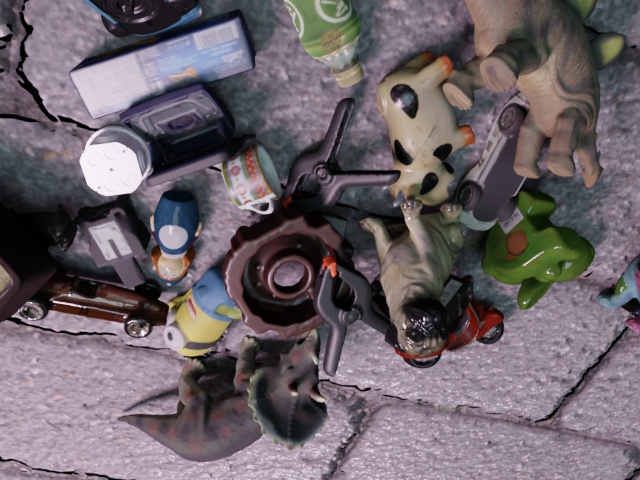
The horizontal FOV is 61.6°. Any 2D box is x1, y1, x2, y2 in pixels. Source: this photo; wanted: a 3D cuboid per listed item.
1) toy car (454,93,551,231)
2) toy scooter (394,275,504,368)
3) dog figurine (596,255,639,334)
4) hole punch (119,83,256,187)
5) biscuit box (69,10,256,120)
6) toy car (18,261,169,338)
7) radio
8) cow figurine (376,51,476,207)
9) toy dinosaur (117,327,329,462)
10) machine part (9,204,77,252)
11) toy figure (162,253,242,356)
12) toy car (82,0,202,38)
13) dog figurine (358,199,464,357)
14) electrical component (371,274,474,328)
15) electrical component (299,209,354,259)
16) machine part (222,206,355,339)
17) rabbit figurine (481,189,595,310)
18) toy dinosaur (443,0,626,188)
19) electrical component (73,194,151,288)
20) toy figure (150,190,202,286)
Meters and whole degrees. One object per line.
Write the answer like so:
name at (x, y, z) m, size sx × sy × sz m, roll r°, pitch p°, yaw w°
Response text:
toy car at (0.252, -0.104, 0.734) m, size 0.073 × 0.056 × 0.201 m, roll 16°, pitch 115°, yaw -17°
toy scooter at (0.200, 0.123, 0.849) m, size 0.184 × 0.075 × 0.135 m, roll -17°, pitch 122°, yaw -1°
dog figurine at (0.561, 0.050, 0.836) m, size 0.191 × 0.109 × 0.219 m, roll 20°, pitch 113°, yaw -17°
hole punch at (-0.160, -0.126, 0.638) m, size 0.142 × 0.116 × 0.092 m, roll -22°, pitch 103°, yaw 6°
biscuit box at (-0.175, -0.202, 0.618) m, size 0.203 × 0.063 × 0.059 m, roll -17°, pitch 120°, yaw 2°
toy car at (-0.313, 0.079, 0.750) m, size 0.202 × 0.089 × 0.053 m, roll 13°, pitch 122°, yaw -13°
radio at (-0.447, -0.002, 0.648) m, size 0.229 × 0.073 × 0.131 m, roll 46°, pitch 108°, yaw 0°
cow figurine at (0.125, -0.125, 0.689) m, size 0.127 × 0.086 × 0.194 m, roll -26°, pitch 123°, yaw 1°
toy dinosaur at (-0.147, 0.267, 0.823) m, size 0.405 × 0.192 × 0.131 m, roll -30°, pitch 118°, yaw 9°
machine part at (-0.369, -0.007, 0.699) m, size 0.139 × 0.039 × 0.084 m, roll -9°, pitch 119°, yaw 34°
toy figure at (-0.157, 0.100, 0.788) m, size 0.089 × 0.082 × 0.180 m, roll 37°, pitch 107°, yaw -27°
toy car at (-0.199, -0.282, 0.541) m, size 0.109 × 0.103 × 0.161 m, roll -13°, pitch 167°, yaw 21°
dog figurine at (0.145, 0.056, 0.717) m, size 0.172 × 0.190 × 0.121 m, roll -1°, pitch 163°, yaw -34°
electrical component at (0.138, 0.083, 0.781) m, size 0.115 × 0.134 × 0.058 m, roll -42°, pitch 138°, yaw -29°
electrical component at (0.000, -0.003, 0.770) m, size 0.102 × 0.045 × 0.078 m, roll 7°, pitch 99°, yaw -13°
machine part at (-0.041, 0.043, 0.715) m, size 0.179 × 0.056 × 0.179 m, roll -6°, pitch 114°, yaw -15°
rabbit figurine at (0.333, 0.030, 0.791) m, size 0.170 × 0.121 × 0.159 m, roll 14°, pitch 122°, yaw -32°
toy dinosaur at (0.227, -0.227, 0.599) m, size 0.470 × 0.105 × 0.198 m, roll 43°, pitch 74°, yaw -31°
electrical component at (-0.272, 0.004, 0.734) m, size 0.075 × 0.048 × 0.119 m, roll -20°, pitch 121°, yaw 5°
toy figure at (-0.203, 0.006, 0.741) m, size 0.064 × 0.058 × 0.154 m, roll 22°, pitch 121°, yaw 14°
